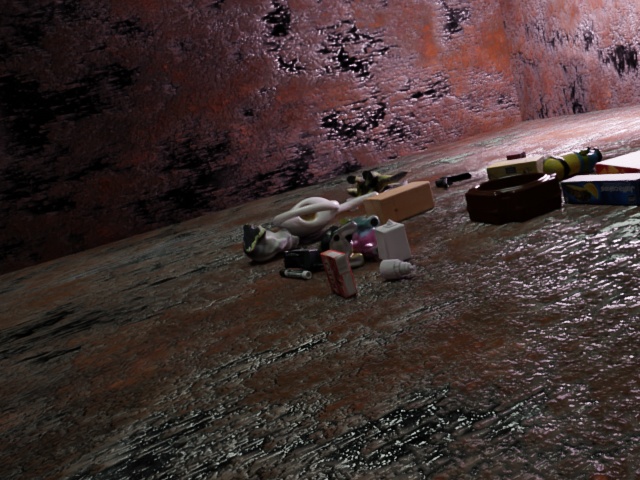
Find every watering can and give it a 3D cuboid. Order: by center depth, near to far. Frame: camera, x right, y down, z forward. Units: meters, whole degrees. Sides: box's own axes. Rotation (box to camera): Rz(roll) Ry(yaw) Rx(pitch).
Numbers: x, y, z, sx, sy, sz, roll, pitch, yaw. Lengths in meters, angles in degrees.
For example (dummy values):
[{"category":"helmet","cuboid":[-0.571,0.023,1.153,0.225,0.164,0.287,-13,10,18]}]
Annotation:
[{"category":"watering can","cuboid":[0.005,-0.084,1.668,0.349,0.105,0.222,-13,-8,-23]}]

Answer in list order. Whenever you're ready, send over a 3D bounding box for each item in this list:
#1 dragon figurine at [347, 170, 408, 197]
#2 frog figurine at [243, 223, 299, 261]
[{"category":"dragon figurine","cuboid":[0.253,-0.230,2.131,0.407,0.122,0.244,-11,2,43]},{"category":"frog figurine","cuboid":[-0.148,0.016,1.561,0.158,0.125,0.136,22,-26,-37]}]
